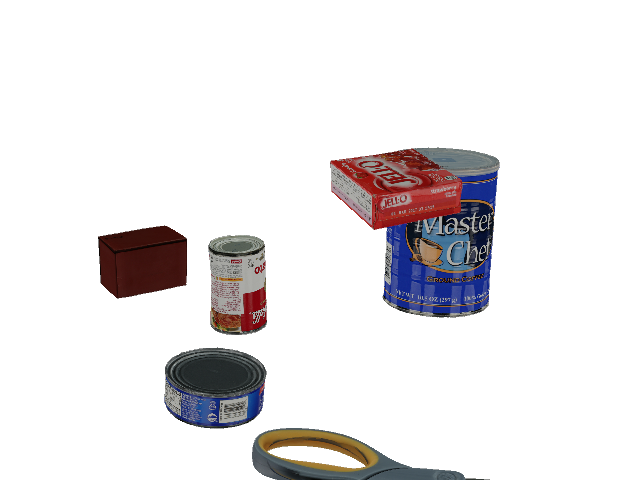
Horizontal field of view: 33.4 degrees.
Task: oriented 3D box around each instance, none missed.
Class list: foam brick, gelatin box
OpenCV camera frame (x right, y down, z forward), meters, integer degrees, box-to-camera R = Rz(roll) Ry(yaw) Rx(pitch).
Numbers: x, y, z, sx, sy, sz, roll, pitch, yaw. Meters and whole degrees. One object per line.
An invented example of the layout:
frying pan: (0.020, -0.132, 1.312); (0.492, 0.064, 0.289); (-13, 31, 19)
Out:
foam brick: (-0.180, 0.020, 1.085); (0.078, 0.051, 0.053); (-11, 21, -28)
gelatin box: (0.057, -0.042, 0.819); (0.073, 0.030, 0.089); (-10, 24, -18)

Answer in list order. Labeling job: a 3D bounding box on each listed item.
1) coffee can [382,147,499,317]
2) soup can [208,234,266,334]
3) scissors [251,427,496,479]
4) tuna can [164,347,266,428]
coffee can: (0.113, -0.010, 1.010); (0.103, 0.140, 0.103); (2, 15, -1)
soup can: (-0.098, 0.051, 1.260); (0.068, 0.102, 0.068); (0, 20, 0)
scissors: (0.052, 0.136, 0.546); (0.202, 0.016, 0.096); (10, 26, 19)
tuna can: (-0.090, 0.125, 0.907); (0.086, 0.034, 0.086); (4, 20, -2)
